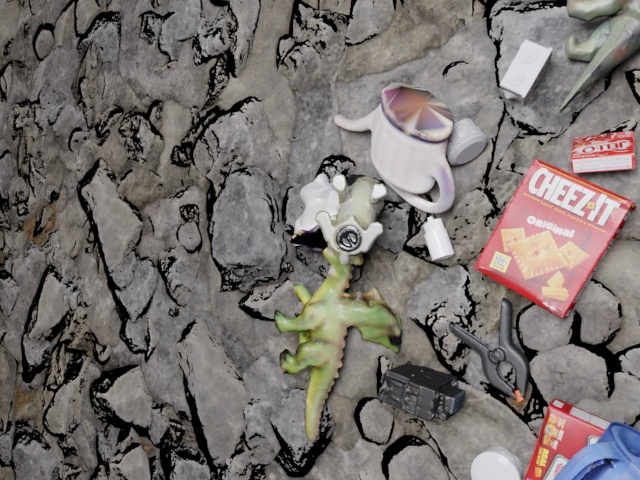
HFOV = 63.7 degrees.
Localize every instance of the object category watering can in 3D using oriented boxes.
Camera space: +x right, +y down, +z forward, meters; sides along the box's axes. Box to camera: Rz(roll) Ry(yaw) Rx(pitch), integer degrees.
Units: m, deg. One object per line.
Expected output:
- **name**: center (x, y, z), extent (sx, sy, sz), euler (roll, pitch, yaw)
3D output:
- **watering can**: center (0.135, -0.200, 0.977), extent (0.353, 0.105, 0.219), euler (50, 153, 28)

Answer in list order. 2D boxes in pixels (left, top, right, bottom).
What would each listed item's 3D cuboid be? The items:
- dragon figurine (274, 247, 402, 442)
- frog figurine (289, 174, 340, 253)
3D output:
- **dragon figurine**: center (0.046, 0.197, 1.043), extent (0.242, 0.122, 0.411), euler (-11, 89, 23)
- **frog figurine**: center (0.003, -0.055, 1.102), extent (0.135, 0.121, 0.163), euler (-43, 30, 32)
